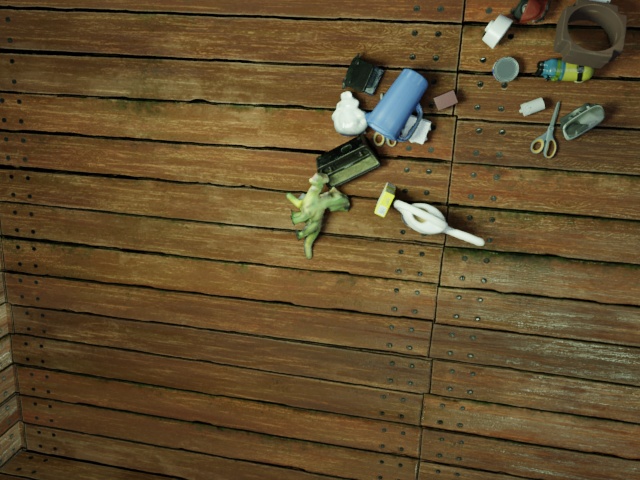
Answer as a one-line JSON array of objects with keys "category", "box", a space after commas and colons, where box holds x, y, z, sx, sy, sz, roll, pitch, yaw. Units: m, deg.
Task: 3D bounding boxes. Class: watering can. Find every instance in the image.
[{"category": "watering can", "box": [0.426, -0.060, 1.912, 0.348, 0.224, 0.104, 27, 92, 3]}]

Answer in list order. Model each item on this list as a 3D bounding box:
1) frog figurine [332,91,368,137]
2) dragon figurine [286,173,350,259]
[{"category": "frog figurine", "box": [0.114, -0.470, 1.920, 0.138, 0.125, 0.156, 12, 120, 28]}, {"category": "dragon figurine", "box": [0.006, -0.102, 2.023, 0.243, 0.125, 0.401, -19, 133, -1]}]
